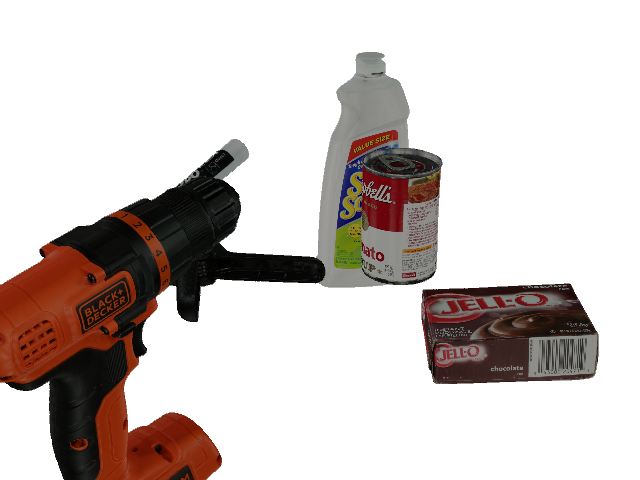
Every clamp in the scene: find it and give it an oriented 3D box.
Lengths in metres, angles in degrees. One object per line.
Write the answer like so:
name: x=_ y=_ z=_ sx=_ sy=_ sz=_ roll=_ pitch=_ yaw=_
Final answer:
clamp: x=-0.123 y=0.029 z=1.043 sx=0.210 sy=0.036 sz=0.164 roll=13 pitch=22 yaw=40

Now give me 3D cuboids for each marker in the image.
marker: x=-0.098 y=-0.034 z=0.780 sx=0.020 sy=0.020 sz=0.121 roll=0 pitch=36 yaw=49

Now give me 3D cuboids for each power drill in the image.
power drill: x=-0.108 y=0.071 z=0.622 sx=0.057 sy=0.188 sz=0.184 roll=21 pitch=41 yaw=38

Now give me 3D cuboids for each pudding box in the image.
pudding box: x=0.130 y=0.064 z=0.752 sx=0.113 sy=0.039 sz=0.090 roll=-1 pitch=21 yaw=1

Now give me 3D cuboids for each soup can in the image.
soup can: x=0.069 y=-0.021 z=0.919 sx=0.068 sy=0.102 sz=0.068 roll=0 pitch=24 yaw=0

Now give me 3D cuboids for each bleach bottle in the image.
bleach bottle: x=0.043 y=-0.075 z=1.141 sx=0.102 sy=0.251 sz=0.068 roll=-3 pitch=24 yaw=-5
